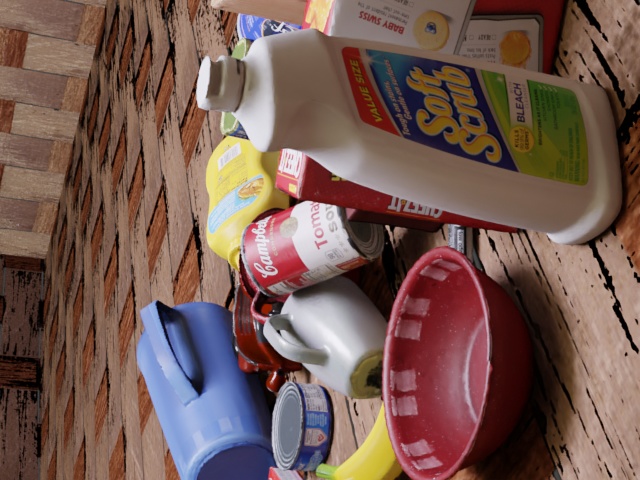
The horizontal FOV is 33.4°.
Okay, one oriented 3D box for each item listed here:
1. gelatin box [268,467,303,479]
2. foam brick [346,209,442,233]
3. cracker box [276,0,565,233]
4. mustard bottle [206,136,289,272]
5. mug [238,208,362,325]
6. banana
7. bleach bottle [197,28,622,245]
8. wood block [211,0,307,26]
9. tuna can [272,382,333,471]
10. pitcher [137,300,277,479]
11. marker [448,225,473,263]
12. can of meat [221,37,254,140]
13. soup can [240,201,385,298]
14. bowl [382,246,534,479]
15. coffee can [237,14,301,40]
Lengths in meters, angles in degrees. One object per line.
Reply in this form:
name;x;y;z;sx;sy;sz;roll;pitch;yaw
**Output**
gelatin box;-0.032;0.273;1.051;0.089;0.030;0.073;-150;70;-68
foam brick;0.064;-0.044;0.840;0.051;0.078;0.053;123;148;-52
cracker box;0.070;-0.124;0.728;0.072;0.164;0.214;-150;69;-71
mustard bottle;-0.073;-0.033;1.076;0.096;0.058;0.191;-35;36;24
mug;-0.021;0.029;0.983;0.082;0.093;0.117;9;56;40
banana;0.053;0.133;0.834;0.070;0.037;0.198;34;116;21
bleach bottle;0.052;-0.063;0.626;0.068;0.250;0.102;137;137;-60
wood block;0.033;-0.202;0.795;0.091;0.205;0.090;-171;89;-70
tuna can;-0.018;0.182;1.041;0.086;0.033;0.086;-173;90;-70
pitcher;-0.127;0.179;1.189;0.243;0.149;0.145;-121;43;-55
marker;0.106;-0.025;0.803;0.020;0.020;0.121;147;128;-65
can of meat;-0.048;-0.144;1.062;0.058;0.083;0.102;164;115;-66
soup can;-0.006;0.001;0.890;0.102;0.068;0.068;-22;56;29
bowl;0.099;0.087;0.728;0.162;0.055;0.162;-172;90;-70
coffee can;-0.016;-0.244;1.093;0.140;0.102;0.103;141;133;-62
